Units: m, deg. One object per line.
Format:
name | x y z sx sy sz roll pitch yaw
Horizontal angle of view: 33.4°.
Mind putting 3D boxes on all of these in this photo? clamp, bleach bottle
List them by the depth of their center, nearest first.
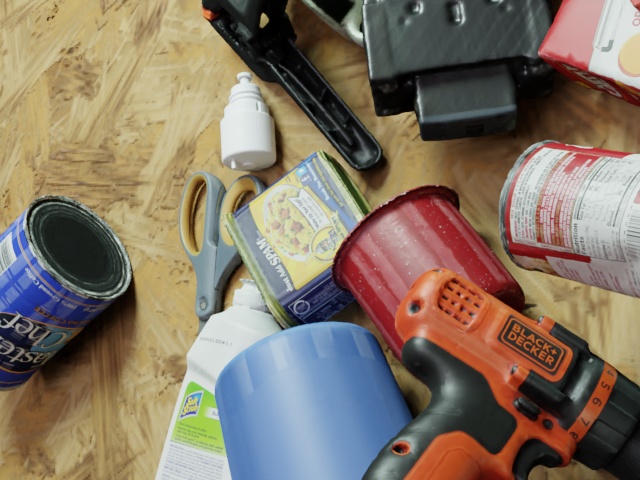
bleach bottle | -0.062 0.152 0.726 0.103 0.068 0.251 6 80 39
clamp | -0.031 -0.136 0.758 0.036 0.164 0.210 -34 29 -10

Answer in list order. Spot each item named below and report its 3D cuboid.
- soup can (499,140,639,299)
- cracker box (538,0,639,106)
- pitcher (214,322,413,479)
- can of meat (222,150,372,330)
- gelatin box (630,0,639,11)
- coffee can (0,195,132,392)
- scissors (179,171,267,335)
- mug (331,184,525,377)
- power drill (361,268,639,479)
soup can | 0.146 -0.009 0.510 0.102 0.068 0.068 15 88 48
cracker box | 0.242 -0.125 0.533 0.214 0.072 0.164 32 98 42
pitcher | 0.016 0.179 0.614 0.149 0.144 0.243 -31 58 18
can of meat | -0.005 0.001 0.709 0.084 0.057 0.102 -37 57 10
gelatin box | 0.175 -0.162 0.534 0.073 0.030 0.089 -37 55 26
coffee can | -0.238 0.045 0.876 0.140 0.102 0.103 -40 56 26
scissors | -0.070 0.037 0.792 0.096 0.016 0.202 -22 65 34
mug | 0.064 0.036 0.640 0.081 0.093 0.117 54 145 30
power drill | 0.088 0.124 0.513 0.184 0.187 0.057 32 146 7
